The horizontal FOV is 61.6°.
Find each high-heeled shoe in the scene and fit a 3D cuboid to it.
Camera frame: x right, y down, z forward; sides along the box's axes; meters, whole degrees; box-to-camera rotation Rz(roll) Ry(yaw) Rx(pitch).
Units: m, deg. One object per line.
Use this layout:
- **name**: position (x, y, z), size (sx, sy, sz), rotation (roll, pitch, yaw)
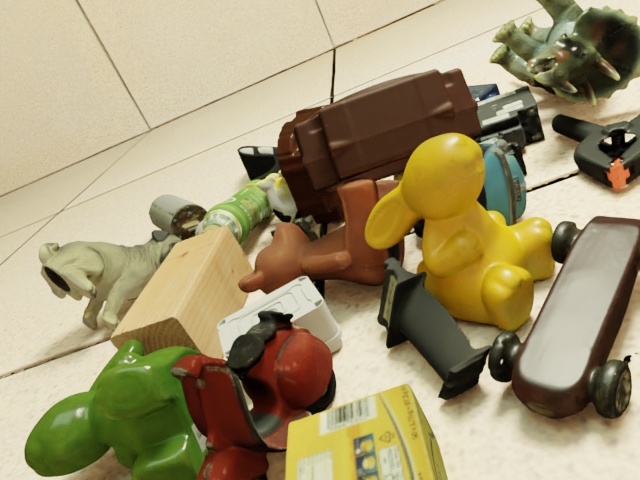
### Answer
- **high-heeled shoe**: position (-0.089, -0.173, 1.128), size (0.145, 0.086, 0.249), rotation (-23, 28, -4)

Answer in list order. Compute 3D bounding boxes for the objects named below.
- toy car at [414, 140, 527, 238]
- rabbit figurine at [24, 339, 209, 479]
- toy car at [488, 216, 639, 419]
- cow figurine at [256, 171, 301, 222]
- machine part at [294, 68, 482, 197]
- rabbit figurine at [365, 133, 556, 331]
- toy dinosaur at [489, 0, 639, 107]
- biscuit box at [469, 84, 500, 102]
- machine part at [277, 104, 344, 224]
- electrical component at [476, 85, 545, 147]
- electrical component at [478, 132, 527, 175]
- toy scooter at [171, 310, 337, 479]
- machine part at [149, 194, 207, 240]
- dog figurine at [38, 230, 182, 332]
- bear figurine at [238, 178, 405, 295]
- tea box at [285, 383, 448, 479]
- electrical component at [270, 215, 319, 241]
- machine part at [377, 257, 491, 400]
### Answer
- **toy car**: position (0.178, -0.052, 0.618), size (0.103, 0.109, 0.162), rotation (-12, 4, -30)
- **rabbit figurine**: position (-0.191, 0.157, 0.507), size (0.170, 0.121, 0.159), rotation (-19, 18, 9)
- **toy car**: position (0.207, 0.052, 0.418), size (0.089, 0.053, 0.202), rotation (6, 43, 42)
- **cow figurine**: position (-0.044, -0.070, 0.878), size (0.068, 0.098, 0.167), rotation (-26, 5, 8)
- **machine part**: position (0.075, -0.123, 0.644), size (0.201, 0.087, 0.201), rotation (-18, 1, 4)
- **rabbit figurine**: position (0.126, -0.022, 0.502), size (0.122, 0.173, 0.163), rotation (-43, 33, -26)
- **toy dinosaur**: position (0.369, -0.274, 0.817), size (0.131, 0.192, 0.405), rotation (-49, -10, 20)
- **biscuit box**: position (0.229, -0.233, 0.961), size (0.063, 0.059, 0.203), rotation (-37, 27, -21)
- **machine part**: position (0.007, -0.115, 0.810), size (0.056, 0.179, 0.179), rotation (-7, 30, 29)
- **electrical component**: position (0.268, -0.171, 0.803), size (0.115, 0.058, 0.134), rotation (-17, 26, 24)
- **electrical component**: position (0.206, -0.097, 0.724), size (0.119, 0.047, 0.075), rotation (-24, 24, 6)
- **toy scooter**: position (-0.055, 0.119, 0.436), size (0.075, 0.135, 0.184), rotation (-10, 27, 34)
- **machine part**: position (-0.273, -0.043, 1.041), size (0.079, 0.079, 0.243), rotation (-35, 25, -21)
- **dog figurine**: position (-0.314, 0.026, 0.839), size (0.121, 0.172, 0.190), rotation (7, 46, 33)
- **bear figurine**: position (-0.001, 0.002, 0.640), size (0.196, 0.131, 0.120), rotation (-4, 2, 32)
- **tea box**: position (0.033, 0.176, 0.315), size (0.098, 0.068, 0.170), rotation (-21, 26, 11)
- **electrical component**: position (-0.044, -0.001, 0.756), size (0.078, 0.045, 0.102), rotation (-26, 6, -23)
- **machine part**: position (0.090, 0.078, 0.467), size (0.039, 0.084, 0.139), rotation (-2, 25, -24)
